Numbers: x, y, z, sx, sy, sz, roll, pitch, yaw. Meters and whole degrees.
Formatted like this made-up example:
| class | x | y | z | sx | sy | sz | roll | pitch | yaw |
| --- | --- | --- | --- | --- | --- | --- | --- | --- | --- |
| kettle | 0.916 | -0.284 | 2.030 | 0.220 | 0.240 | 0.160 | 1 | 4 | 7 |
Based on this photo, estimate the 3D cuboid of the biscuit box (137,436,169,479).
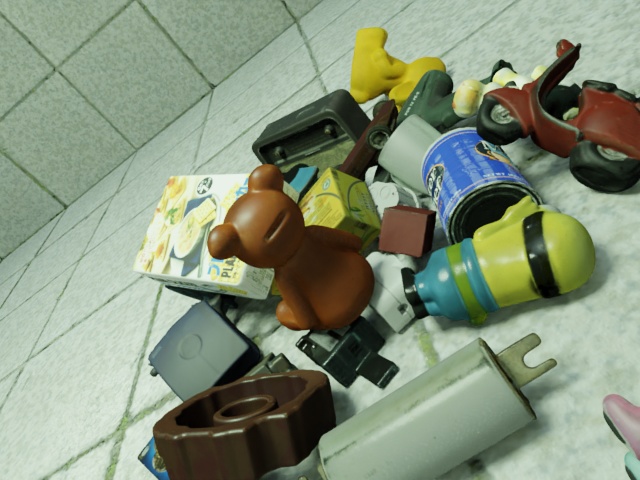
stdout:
| class | x | y | z | sx | sy | sz | roll | pitch | yaw |
| --- | --- | --- | --- | --- | --- | --- | --- | --- | --- |
| biscuit box | -0.130 | 0.260 | 0.594 | 0.203 | 0.062 | 0.059 | 1 | 50 | 53 |

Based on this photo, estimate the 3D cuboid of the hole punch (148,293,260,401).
| class | x | y | z | sx | sy | sz | roll | pitch | yaw |
| --- | --- | --- | --- | --- | --- | --- | --- | --- | --- |
| hole punch | -0.152 | 0.148 | 0.698 | 0.142 | 0.116 | 0.092 | -49 | -8 | -7 |

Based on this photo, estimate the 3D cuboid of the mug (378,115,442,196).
| class | x | y | z | sx | sy | sz | roll | pitch | yaw |
| --- | --- | --- | --- | --- | --- | --- | --- | --- | --- |
| mug | 0.141 | -0.097 | 0.730 | 0.081 | 0.107 | 0.109 | -39 | -19 | -35 |

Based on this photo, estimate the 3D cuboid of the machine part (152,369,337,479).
| class | x | y | z | sx | sy | sz | roll | pitch | yaw |
| --- | --- | --- | --- | --- | --- | --- | --- | --- | --- |
| machine part | -0.072 | 0.183 | 0.537 | 0.179 | 0.056 | 0.179 | -12 | 1 | 0 |

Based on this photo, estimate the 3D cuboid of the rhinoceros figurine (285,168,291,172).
| class | x | y | z | sx | sy | sz | roll | pitch | yaw |
| --- | --- | --- | --- | --- | --- | --- | --- | --- | --- |
| rhinoceros figurine | -0.093 | -0.053 | 1.002 | 0.190 | 0.073 | 0.112 | -25 | 42 | 25 |

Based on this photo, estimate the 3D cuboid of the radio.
| class | x | y | z | sx | sy | sz | roll | pitch | yaw |
| --- | --- | --- | --- | --- | --- | --- | --- | --- | --- |
| radio | -0.011 | -0.179 | 1.003 | 0.230 | 0.131 | 0.073 | -15 | 35 | 40 |

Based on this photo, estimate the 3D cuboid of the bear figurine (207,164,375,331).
| class | x | y | z | sx | sy | sz | roll | pitch | yaw |
| --- | --- | --- | --- | --- | --- | --- | --- | --- | --- |
| bear figurine | -0.037 | 0.017 | 0.572 | 0.132 | 0.195 | 0.120 | 1 | 59 | 57 |

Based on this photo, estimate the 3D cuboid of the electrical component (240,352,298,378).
| class | x | y | z | sx | sy | sz | roll | pitch | yaw |
| --- | --- | --- | --- | --- | --- | --- | --- | --- | --- |
| electrical component | -0.074 | 0.180 | 0.663 | 0.102 | 0.045 | 0.078 | -39 | -1 | 0 |

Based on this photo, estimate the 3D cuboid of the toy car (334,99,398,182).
| class | x | y | z | sx | sy | sz | roll | pitch | yaw |
| --- | --- | --- | --- | --- | --- | --- | --- | --- | --- |
| toy car | 0.065 | -0.123 | 0.817 | 0.202 | 0.053 | 0.089 | -53 | 11 | 40 |

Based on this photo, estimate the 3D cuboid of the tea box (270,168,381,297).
| class | x | y | z | sx | sy | sz | roll | pitch | yaw |
| --- | --- | --- | --- | --- | --- | --- | --- | --- | --- |
| tea box | -0.002 | -0.002 | 0.731 | 0.169 | 0.068 | 0.098 | -45 | 41 | 32 |

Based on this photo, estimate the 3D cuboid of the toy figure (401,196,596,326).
| class | x | y | z | sx | sy | sz | roll | pitch | yaw |
| --- | --- | --- | --- | --- | --- | --- | --- | --- | --- |
| toy figure | 0.171 | 0.032 | 0.524 | 0.180 | 0.082 | 0.089 | -24 | 50 | 17 |

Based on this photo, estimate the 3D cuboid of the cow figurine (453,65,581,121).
| class | x | y | z | sx | sy | sz | roll | pitch | yaw |
| --- | --- | --- | --- | --- | --- | --- | --- | --- | --- |
| cow figurine | 0.247 | -0.161 | 0.651 | 0.167 | 0.068 | 0.098 | -13 | 39 | -25 |

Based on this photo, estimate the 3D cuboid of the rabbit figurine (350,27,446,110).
| class | x | y | z | sx | sy | sz | roll | pitch | yaw |
| --- | --- | --- | --- | --- | --- | --- | --- | --- | --- |
| rabbit figurine | 0.144 | -0.301 | 0.987 | 0.173 | 0.121 | 0.162 | 5 | 65 | 4 |

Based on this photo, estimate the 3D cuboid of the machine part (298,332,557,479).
| class | x | y | z | sx | sy | sz | roll | pitch | yaw |
| --- | --- | --- | --- | --- | --- | --- | --- | --- | --- |
| machine part | 0.087 | 0.158 | 0.451 | 0.243 | 0.079 | 0.079 | -36 | 28 | 10 |

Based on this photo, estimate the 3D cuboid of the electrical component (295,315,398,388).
| class | x | y | z | sx | sy | sz | roll | pitch | yaw |
| --- | --- | --- | --- | --- | --- | --- | --- | --- | --- |
| electrical component | 0.032 | 0.123 | 0.604 | 0.075 | 0.047 | 0.119 | -47 | 26 | -10 |

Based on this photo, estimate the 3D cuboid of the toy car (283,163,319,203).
| class | x | y | z | sx | sy | sz | roll | pitch | yaw |
| --- | --- | --- | --- | --- | --- | --- | --- | --- | --- |
| toy car | -0.056 | -0.045 | 0.849 | 0.162 | 0.102 | 0.109 | -15 | 30 | 40 |

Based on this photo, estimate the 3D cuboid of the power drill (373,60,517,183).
| class | x | y | z | sx | sy | sz | roll | pitch | yaw |
| --- | --- | --- | --- | --- | --- | --- | --- | --- | --- |
| power drill | 0.190 | -0.172 | 0.806 | 0.207 | 0.086 | 0.232 | -14 | 45 | 53 |

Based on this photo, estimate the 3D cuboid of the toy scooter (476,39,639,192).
| class | x | y | z | sx | sy | sz | roll | pitch | yaw |
| --- | --- | --- | --- | --- | --- | --- | --- | --- | --- |
| toy scooter | 0.269 | -0.139 | 0.562 | 0.184 | 0.075 | 0.135 | 28 | 81 | 17 |

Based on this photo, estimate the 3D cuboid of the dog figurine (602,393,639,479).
| class | x | y | z | sx | sy | sz | roll | pitch | yaw |
| --- | --- | --- | --- | --- | --- | --- | --- | --- | --- |
| dog figurine | 0.279 | 0.090 | 0.276 | 0.219 | 0.108 | 0.192 | -35 | 27 | 7 |

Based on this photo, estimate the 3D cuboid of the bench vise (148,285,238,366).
| class | x | y | z | sx | sy | sz | roll | pitch | yaw |
| --- | --- | --- | --- | --- | --- | --- | --- | --- | --- |
| bench vise | -0.166 | 0.096 | 0.830 | 0.224 | 0.128 | 0.240 | 4 | 71 | 42 |
